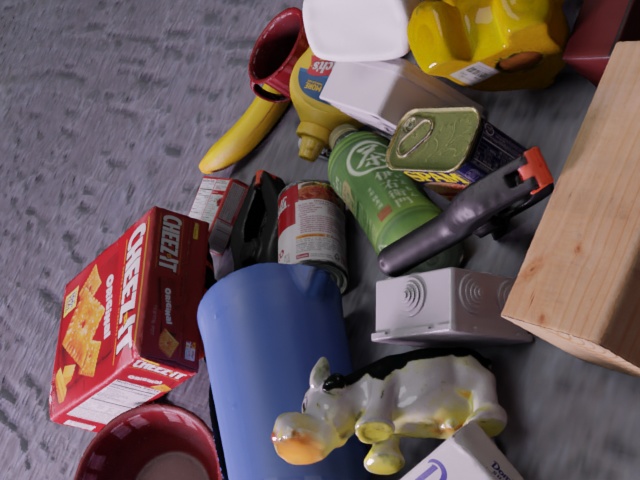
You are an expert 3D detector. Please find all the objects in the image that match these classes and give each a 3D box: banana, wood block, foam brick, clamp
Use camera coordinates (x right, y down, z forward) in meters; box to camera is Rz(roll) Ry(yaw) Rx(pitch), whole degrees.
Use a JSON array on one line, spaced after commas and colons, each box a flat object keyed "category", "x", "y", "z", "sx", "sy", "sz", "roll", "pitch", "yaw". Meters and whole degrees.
[{"category": "banana", "x": -0.073, "y": -0.152, "z": 1.253, "sx": 0.198, "sy": 0.037, "sz": 0.070, "roll": -56, "pitch": 32, "yaw": 6}, {"category": "wood block", "x": 0.216, "y": -0.020, "z": 0.706, "sx": 0.090, "sy": 0.090, "sz": 0.206, "roll": 15, "pitch": 79, "yaw": 57}, {"category": "foam brick", "x": 0.232, "y": -0.161, "z": 0.822, "sx": 0.051, "sy": 0.053, "sz": 0.078, "roll": 8, "pitch": 72, "yaw": 56}, {"category": "clamp", "x": 0.111, "y": -0.017, "z": 0.786, "sx": 0.039, "sy": 0.120, "sz": 0.172, "roll": 59, "pitch": 162, "yaw": 12}, {"category": "clamp", "x": -0.056, "y": 0.019, "z": 1.106, "sx": 0.165, "sy": 0.036, "sz": 0.210, "roll": -19, "pitch": 55, "yaw": 48}]

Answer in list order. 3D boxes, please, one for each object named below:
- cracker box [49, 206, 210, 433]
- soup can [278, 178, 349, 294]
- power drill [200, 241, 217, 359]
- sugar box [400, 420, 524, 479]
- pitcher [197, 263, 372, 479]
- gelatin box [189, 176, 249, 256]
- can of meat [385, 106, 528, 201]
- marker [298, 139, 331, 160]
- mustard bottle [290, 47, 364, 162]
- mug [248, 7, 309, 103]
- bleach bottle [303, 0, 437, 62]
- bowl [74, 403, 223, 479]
[{"category": "cracker box", "x": -0.197, "y": 0.085, "z": 1.081, "sx": 0.214, "sy": 0.072, "sz": 0.164, "roll": -35, "pitch": 45, "yaw": 46}, {"category": "soup can", "x": -0.007, "y": 0.001, "z": 1.022, "sx": 0.069, "sy": 0.068, "sz": 0.102, "roll": -35, "pitch": 41, "yaw": 36}, {"category": "power drill", "x": -0.174, "y": 0.089, "z": 1.174, "sx": 0.188, "sy": 0.057, "sz": 0.184, "roll": -52, "pitch": 29, "yaw": 37}, {"category": "sugar box", "x": 0.070, "y": 0.215, "z": 0.742, "sx": 0.093, "sy": 0.048, "sz": 0.176, "roll": 49, "pitch": 117, "yaw": 13}, {"category": "pitcher", "x": -0.031, "y": 0.153, "z": 0.900, "sx": 0.145, "sy": 0.149, "sz": 0.243, "roll": -14, "pitch": 48, "yaw": 1}, {"category": "gelatin box", "x": -0.123, "y": -0.029, "z": 1.242, "sx": 0.073, "sy": 0.030, "sz": 0.089, "roll": 9, "pitch": 75, "yaw": 58}, {"category": "can of meat", "x": 0.119, "y": -0.066, "z": 0.880, "sx": 0.102, "sy": 0.083, "sz": 0.057, "roll": 8, "pitch": 74, "yaw": 56}, {"category": "marker", "x": 0.013, "y": -0.090, "z": 1.107, "sx": 0.121, "sy": 0.020, "sz": 0.020, "roll": 28, "pitch": 90, "yaw": 57}, {"category": "mustard bottle", "x": 0.022, "y": -0.169, "z": 1.090, "sx": 0.058, "sy": 0.096, "sz": 0.191, "roll": 55, "pitch": -123, "yaw": -77}, {"category": "mug", "x": -0.027, "y": -0.188, "z": 1.175, "sx": 0.117, "sy": 0.081, "sz": 0.093, "roll": -36, "pitch": 41, "yaw": 35}, {"category": "bleach bottle", "x": 0.080, "y": -0.233, "z": 0.986, "sx": 0.103, "sy": 0.068, "sz": 0.250, "roll": 1, "pitch": 26, "yaw": 28}, {"category": "bowl", "x": -0.156, "y": 0.243, "z": 1.031, "sx": 0.162, "sy": 0.055, "sz": 0.162, "roll": -8, "pitch": 64, "yaw": 17}]
